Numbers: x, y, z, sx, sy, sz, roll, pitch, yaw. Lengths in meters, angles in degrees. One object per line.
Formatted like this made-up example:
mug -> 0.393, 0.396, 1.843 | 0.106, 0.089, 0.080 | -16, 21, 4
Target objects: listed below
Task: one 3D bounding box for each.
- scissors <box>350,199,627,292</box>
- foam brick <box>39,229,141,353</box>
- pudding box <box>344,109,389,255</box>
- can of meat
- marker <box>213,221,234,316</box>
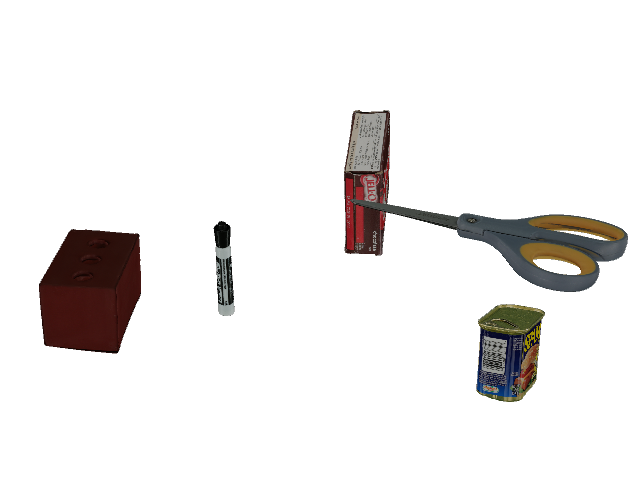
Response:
scissors -> 0.112, 0.000, 0.749 | 0.202, 0.016, 0.096 | 5, 30, 12
foam brick -> -0.158, 0.034, 0.741 | 0.053, 0.051, 0.078 | 4, 29, 1
pudding box -> 0.043, -0.055, 0.978 | 0.039, 0.090, 0.113 | 2, 36, 4
can of meat -> 0.211, 0.125, 1.193 | 0.058, 0.084, 0.102 | 8, 13, 25
marker -> -0.109, 0.032, 1.206 | 0.020, 0.121, 0.020 | 0, 33, 0
